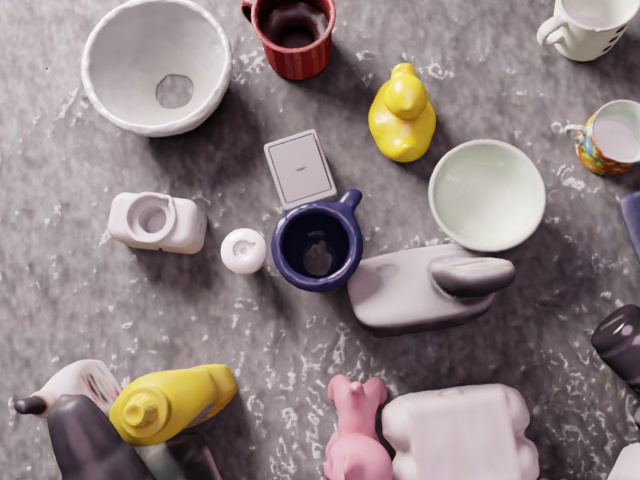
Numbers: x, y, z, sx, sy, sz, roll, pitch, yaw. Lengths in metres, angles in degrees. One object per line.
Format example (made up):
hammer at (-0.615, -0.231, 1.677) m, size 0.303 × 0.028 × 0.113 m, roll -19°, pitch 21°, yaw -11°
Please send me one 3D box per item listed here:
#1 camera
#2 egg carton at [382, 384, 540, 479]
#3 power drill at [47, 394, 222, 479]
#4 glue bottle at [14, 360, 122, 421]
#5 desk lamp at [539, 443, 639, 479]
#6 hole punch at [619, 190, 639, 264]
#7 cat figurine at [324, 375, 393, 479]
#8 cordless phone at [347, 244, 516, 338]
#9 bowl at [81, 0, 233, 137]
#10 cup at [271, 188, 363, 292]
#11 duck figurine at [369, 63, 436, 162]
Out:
camera at (0.359, 0.119, 0.573) m, size 0.143 × 0.101 × 0.136 m, roll -44°, pitch 81°, yaw -6°
egg carton at (0.140, 0.203, 0.579) m, size 0.150 × 0.069 × 0.107 m, roll -9°, pitch 79°, yaw 0°
power drill at (-0.148, 0.238, 0.510) m, size 0.075 × 0.208 × 0.229 m, roll -27°, pitch 80°, yaw -3°
glue bottle at (-0.238, 0.153, 0.546) m, size 0.037 × 0.173 × 0.078 m, roll -38°, pitch 80°, yaw -5°
desk lamp at (0.256, 0.275, 0.489) m, size 0.118 × 0.213 × 0.203 m, roll 37°, pitch 83°, yaw 8°
hole punch at (0.391, -0.024, 0.603) m, size 0.101 × 0.091 × 0.108 m, roll -15°, pitch 79°, yaw -1°
cat figurine at (0.037, 0.199, 0.558) m, size 0.067 × 0.118 × 0.128 m, roll -1°, pitch 79°, yaw 2°
cordless phone at (0.102, 0.042, 0.551) m, size 0.147 × 0.185 × 0.094 m, roll -13°, pitch 79°, yaw -1°
bowl at (-0.178, -0.187, 0.657) m, size 0.167 × 0.075 × 0.167 m, roll 0°, pitch 79°, yaw 2°
cup at (0.006, 0.002, 0.607) m, size 0.091 × 0.095 × 0.118 m, roll 34°, pitch 82°, yaw 7°
duck figurine at (0.094, -0.144, 0.636) m, size 0.077 × 0.086 × 0.104 m, roll -2°, pitch 79°, yaw 1°
